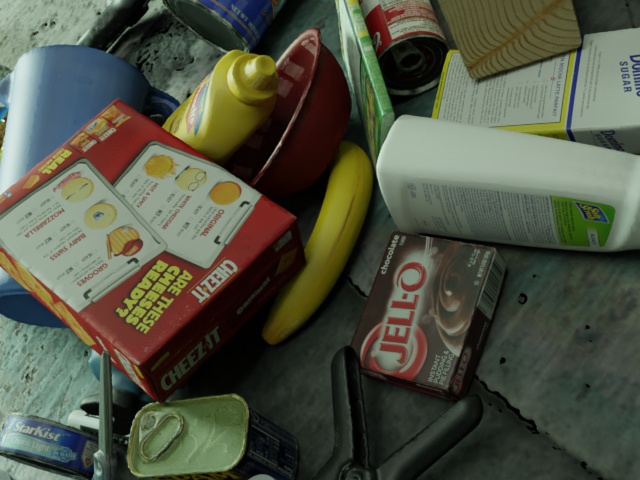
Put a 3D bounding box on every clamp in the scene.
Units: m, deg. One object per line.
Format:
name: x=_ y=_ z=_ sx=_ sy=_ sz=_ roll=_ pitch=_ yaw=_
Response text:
clamp: x=0.027 y=0.158 z=0.738 sx=0.120 sy=0.039 sz=0.171 roll=28 pitch=85 yaw=42
clamp: x=-0.194 y=-0.238 z=1.079 sx=0.210 sy=0.036 sz=0.164 roll=-42 pitch=13 yaw=21

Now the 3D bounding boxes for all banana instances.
banana: x=0.005 y=-0.006 z=0.874 sx=0.070 sy=0.037 sz=0.197 roll=-20 pitch=47 yaw=55

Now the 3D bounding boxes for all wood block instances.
wood block: x=0.144 y=-0.237 z=0.854 sx=0.091 sy=0.090 sz=0.206 roll=-15 pitch=44 yaw=17

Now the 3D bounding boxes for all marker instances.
marker: x=-0.161 y=0.161 z=0.886 sx=0.121 sy=0.020 sz=0.020 roll=6 pitch=67 yaw=33

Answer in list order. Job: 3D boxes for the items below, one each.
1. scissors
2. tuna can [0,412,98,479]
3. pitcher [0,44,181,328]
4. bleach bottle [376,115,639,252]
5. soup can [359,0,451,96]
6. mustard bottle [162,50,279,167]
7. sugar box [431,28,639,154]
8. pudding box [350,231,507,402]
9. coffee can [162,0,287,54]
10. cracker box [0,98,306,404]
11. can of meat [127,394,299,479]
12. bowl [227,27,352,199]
scissors: x=-0.172 y=0.173 z=0.817 sx=0.096 sy=0.016 sz=0.202 roll=10 pitch=108 yaw=53
tuna can: x=-0.219 y=0.170 z=0.873 sx=0.086 sy=0.086 sz=0.033 roll=3 pitch=67 yaw=32
pitcher: x=-0.224 y=-0.047 z=0.984 sx=0.149 sy=0.144 sz=0.243 roll=-16 pitch=59 yaw=37
bleach bottle: x=0.170 y=-0.029 z=0.758 sx=0.251 sy=0.102 sz=0.068 roll=12 pitch=63 yaw=28
soup can: x=0.068 y=-0.183 z=0.914 sx=0.069 sy=0.068 sz=0.102 roll=-26 pitch=53 yaw=16
mustard bottle: x=-0.084 y=-0.107 z=0.907 sx=0.192 sy=0.058 sz=0.096 roll=-32 pitch=35 yaw=58
sugar box: x=0.177 y=-0.109 z=0.821 sx=0.176 sy=0.048 sz=0.093 roll=1 pitch=61 yaw=28
pudding box: x=0.079 y=0.055 z=0.790 sx=0.090 sy=0.039 sz=0.113 roll=11 pitch=70 yaw=35
coffee can: x=-0.071 y=-0.260 z=1.018 sx=0.103 sy=0.102 sz=0.140 roll=26 pitch=79 yaw=38
cracker box: x=-0.143 y=0.002 z=0.839 sx=0.214 sy=0.072 sz=0.164 roll=34 pitch=66 yaw=29
can of meat: x=-0.077 y=0.158 z=0.796 sx=0.102 sy=0.083 sz=0.057 roll=-10 pitch=59 yaw=26
bowl: x=-0.020 y=-0.094 z=0.898 sx=0.162 sy=0.055 sz=0.162 roll=-53 pitch=22 yaw=32
